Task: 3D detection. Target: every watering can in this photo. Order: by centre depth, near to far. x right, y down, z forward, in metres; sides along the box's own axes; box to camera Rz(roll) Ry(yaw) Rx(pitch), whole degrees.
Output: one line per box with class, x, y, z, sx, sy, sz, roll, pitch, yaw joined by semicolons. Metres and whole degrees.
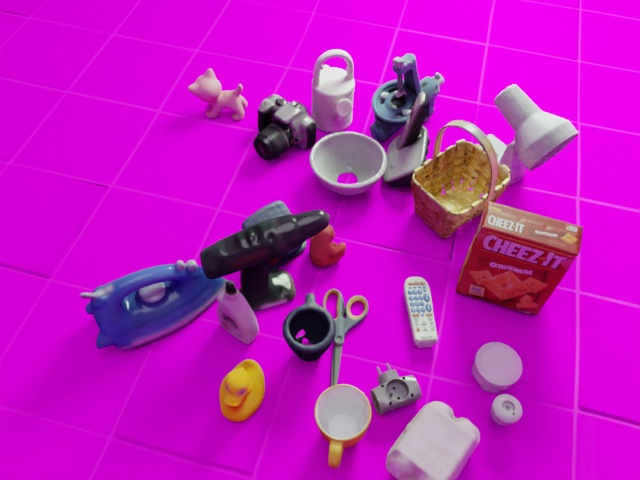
watering can;0.034;-0.346;1.314;0.101;0.194;0.172;-31;61;-21

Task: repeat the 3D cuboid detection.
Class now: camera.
camera;-0.098;-0.256;1.304;0.143;0.101;0.137;35;61;21

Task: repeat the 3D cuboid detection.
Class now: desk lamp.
desk lamp;0.420;-0.211;1.218;0.118;0.214;0.202;-30;61;-21

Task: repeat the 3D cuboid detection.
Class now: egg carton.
egg carton;0.180;0.334;0.914;0.107;0.069;0.150;33;60;20

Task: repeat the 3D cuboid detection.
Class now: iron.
iron;-0.294;0.090;1.029;0.259;0.141;0.118;-23;58;-17

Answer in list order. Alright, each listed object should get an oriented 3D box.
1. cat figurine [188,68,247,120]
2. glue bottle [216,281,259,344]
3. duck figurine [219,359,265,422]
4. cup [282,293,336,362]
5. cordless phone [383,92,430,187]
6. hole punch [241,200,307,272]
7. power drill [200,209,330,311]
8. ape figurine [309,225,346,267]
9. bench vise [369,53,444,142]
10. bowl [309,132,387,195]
cat figurine;-0.241;-0.349;1.355;0.128;0.118;0.067;2;55;0
glue bottle;-0.149;0.117;0.994;0.078;0.173;0.037;28;59;18
duck figurine;-0.133;0.242;0.960;0.077;0.086;0.104;15;56;9
cup;-0.019;0.162;1.014;0.091;0.095;0.117;1;55;-1
cordless phone;0.194;-0.213;1.231;0.094;0.185;0.147;8;55;4
hole punch;-0.088;-0.010;1.136;0.109;0.091;0.101;-35;62;-23
power drill;-0.094;0.038;1.030;0.230;0.208;0.075;-16;56;-12
ape figurine;0.010;0.004;1.129;0.077;0.092;0.076;39;63;23
bench vise;0.197;-0.351;1.307;0.121;0.220;0.208;28;59;17
bowl;0.060;-0.155;1.253;0.167;0.075;0.167;1;55;-1
